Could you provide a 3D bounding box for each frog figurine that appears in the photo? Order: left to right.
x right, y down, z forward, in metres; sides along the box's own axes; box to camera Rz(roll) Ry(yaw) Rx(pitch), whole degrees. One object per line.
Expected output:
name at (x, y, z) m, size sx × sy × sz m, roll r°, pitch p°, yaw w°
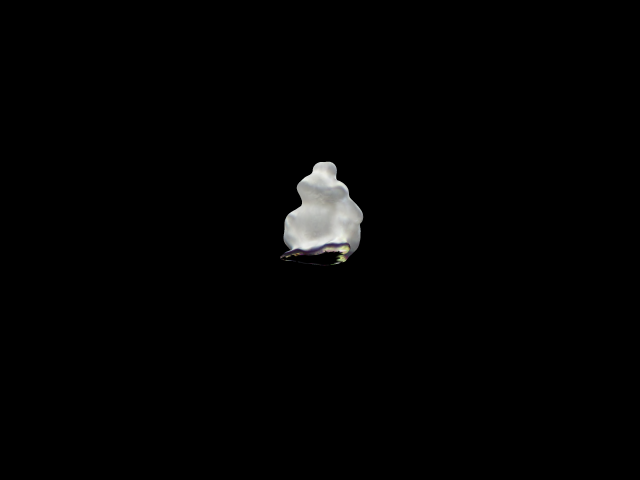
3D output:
frog figurine at (0.003, -0.043, 0.850) m, size 0.136 × 0.162 × 0.121 m, roll -16°, pitch -26°, yaw 37°
